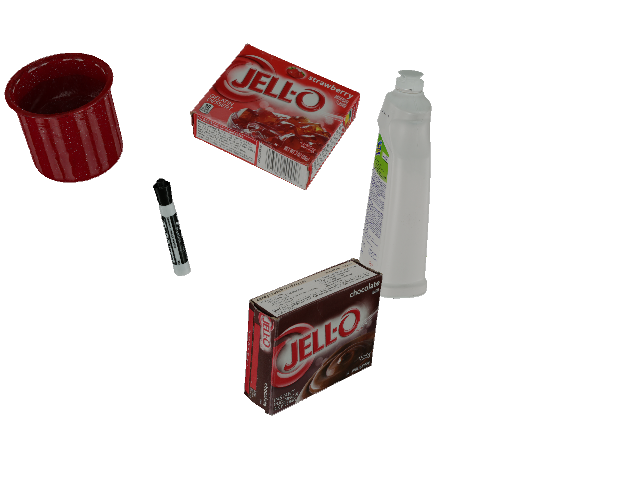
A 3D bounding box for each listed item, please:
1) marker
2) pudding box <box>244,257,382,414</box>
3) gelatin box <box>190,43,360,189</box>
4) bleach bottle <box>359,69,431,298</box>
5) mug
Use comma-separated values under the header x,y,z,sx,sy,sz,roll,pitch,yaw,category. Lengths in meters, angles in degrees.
x,y,z,sx,sy,sz,roll,pitch,yaw,category
-0.167,-0.015,1.198,0.020,0.121,0.020,-7,31,4,marker
-0.006,0.073,0.831,0.113,0.090,0.039,-23,41,-39,pudding box
-0.030,-0.084,0.706,0.089,0.073,0.030,26,-33,11,gelatin box
0.093,-0.067,1.223,0.068,0.251,0.103,-2,23,-17,bleach bottle
-0.224,-0.113,0.948,0.093,0.081,0.117,-14,45,-8,mug
